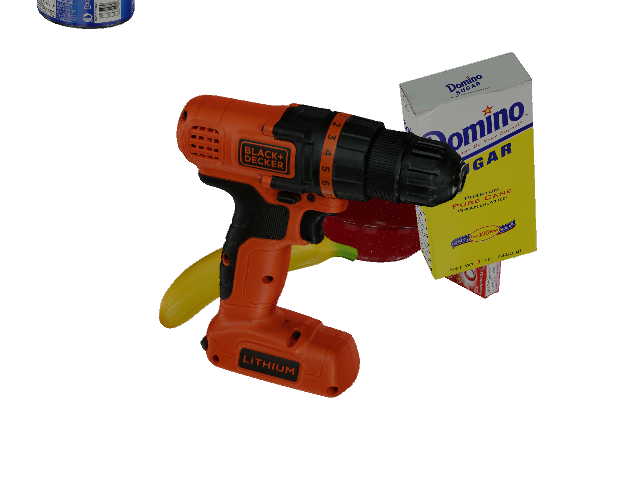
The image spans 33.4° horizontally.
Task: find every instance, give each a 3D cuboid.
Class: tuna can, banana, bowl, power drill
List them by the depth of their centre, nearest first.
[{"bbox_3d":[-0.005,0.005,0.686,0.185,0.188,0.057,14,26,18],"label":"power drill"},{"bbox_3d":[-0.069,0.031,0.913,0.198,0.037,0.069,-19,-47,21],"label":"banana"},{"bbox_3d":[-0.205,-0.216,0.934,0.086,0.034,0.086,5,33,-4],"label":"tuna can"},{"bbox_3d":[0.056,-0.019,1.119,0.162,0.055,0.162,4,21,-2],"label":"bowl"}]

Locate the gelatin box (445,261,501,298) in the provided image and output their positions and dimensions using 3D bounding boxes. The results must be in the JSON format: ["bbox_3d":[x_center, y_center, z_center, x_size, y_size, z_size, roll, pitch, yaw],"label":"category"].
[{"bbox_3d":[0.183,0.015,1.291,0.030,0.089,0.073,-21,34,-33],"label":"gelatin box"}]

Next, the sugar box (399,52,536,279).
[{"bbox_3d":[0.119,-0.054,0.837,0.093,0.176,0.048,-17,45,-3],"label":"sugar box"}]
